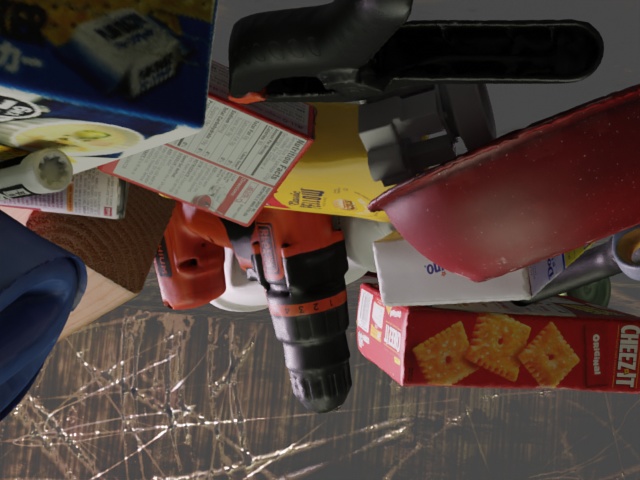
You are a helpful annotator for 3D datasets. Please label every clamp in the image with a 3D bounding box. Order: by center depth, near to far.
[{"bbox_3d":[0.027,-0.078,0.444,0.120,0.039,0.172,14,173,-32],"label":"clamp"},{"bbox_3d":[0.255,0.003,0.805,0.164,0.036,0.210,-13,169,-21],"label":"clamp"}]

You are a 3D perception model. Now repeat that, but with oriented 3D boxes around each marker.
[{"bbox_3d":[-0.152,-0.027,0.501,0.020,0.020,0.121,12,170,-39],"label":"marker"}]

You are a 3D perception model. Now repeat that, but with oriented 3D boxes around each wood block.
[{"bbox_3d":[-0.205,0.015,0.779,0.090,0.090,0.207,35,141,-24],"label":"wood block"}]

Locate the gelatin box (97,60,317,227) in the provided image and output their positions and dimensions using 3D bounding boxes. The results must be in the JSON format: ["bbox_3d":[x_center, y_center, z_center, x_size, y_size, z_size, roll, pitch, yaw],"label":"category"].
[{"bbox_3d":[-0.056,-0.052,0.535,0.089,0.030,0.073,21,133,-20],"label":"gelatin box"}]

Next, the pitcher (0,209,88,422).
[{"bbox_3d":[-0.263,0.002,0.579,0.243,0.144,0.149,33,148,10],"label":"pitcher"}]

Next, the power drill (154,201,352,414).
[{"bbox_3d":[-0.049,0.021,0.751,0.057,0.184,0.188,-15,-168,-36],"label":"power drill"}]

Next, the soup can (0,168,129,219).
[{"bbox_3d":[-0.167,-0.051,0.652,0.102,0.068,0.068,6,172,-9],"label":"soup can"}]

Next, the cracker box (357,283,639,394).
[{"bbox_3d":[0.153,0.085,0.932,0.213,0.072,0.164,4,-176,-12],"label":"cracker box"}]

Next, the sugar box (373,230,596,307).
[{"bbox_3d":[0.112,-0.004,0.660,0.093,0.048,0.175,-5,-172,29],"label":"sugar box"}]

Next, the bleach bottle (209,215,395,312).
[{"bbox_3d":[-0.005,0.001,0.785,0.068,0.102,0.251,4,175,-30],"label":"bleach bottle"}]

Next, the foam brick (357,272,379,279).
[{"bbox_3d":[0.016,0.010,1.016,0.078,0.051,0.052,-2,170,40],"label":"foam brick"}]

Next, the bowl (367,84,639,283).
[{"bbox_3d":[0.106,-0.021,0.502,0.162,0.055,0.162,-21,176,-2],"label":"bowl"}]

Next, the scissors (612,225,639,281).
[{"bbox_3d":[0.194,-0.005,0.736,0.202,0.096,0.016,-8,125,53],"label":"scissors"}]

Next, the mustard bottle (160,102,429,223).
[{"bbox_3d":[-0.037,-0.049,0.608,0.191,0.058,0.096,6,165,-1],"label":"mustard bottle"}]
